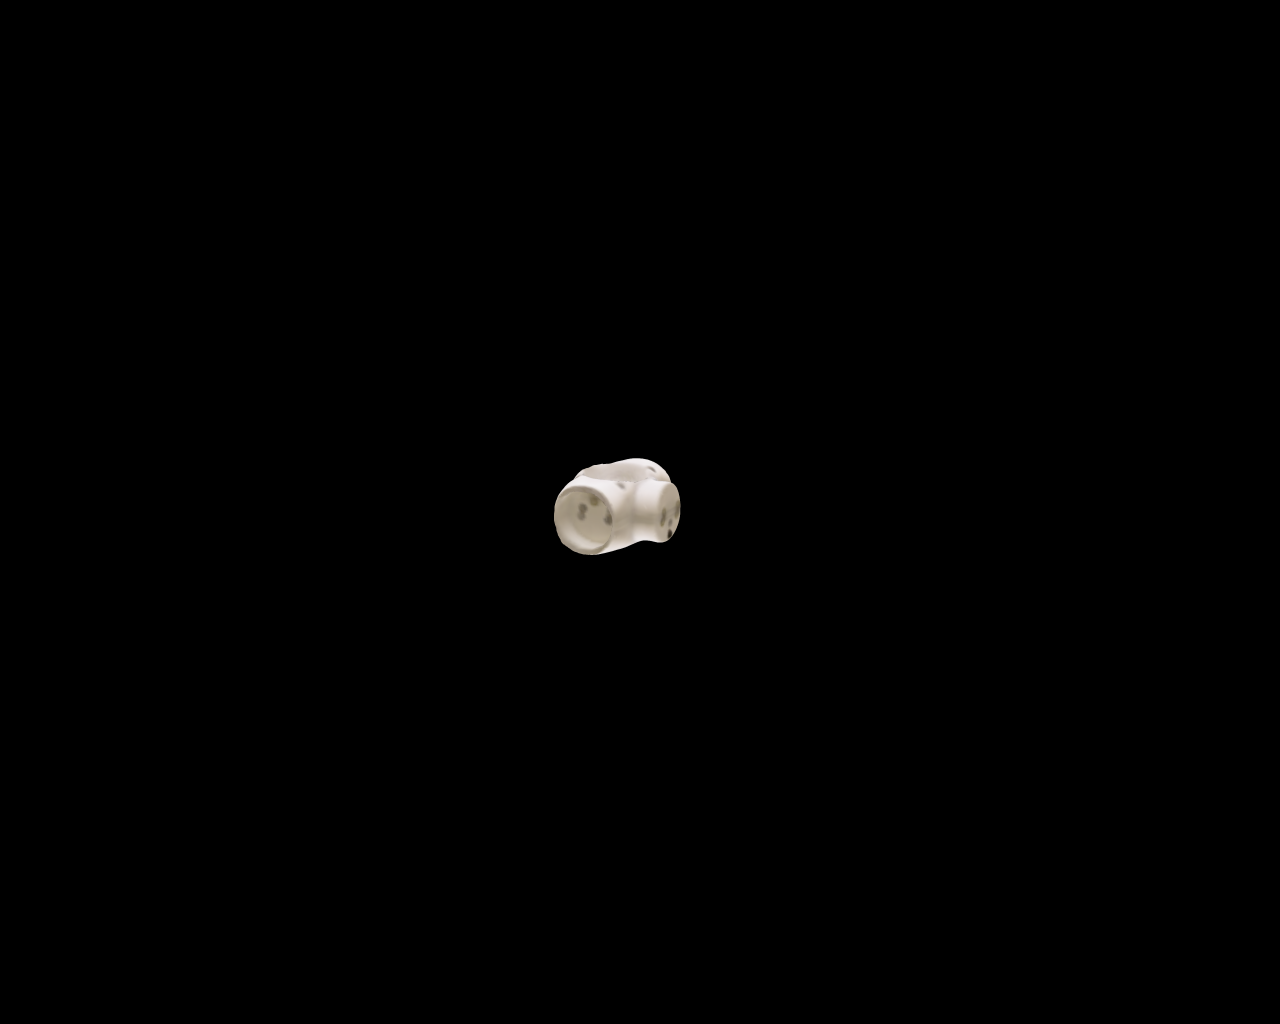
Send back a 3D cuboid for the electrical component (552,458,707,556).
[{"bbox_3d":[0.001,-0.003,0.650,0.079,0.044,0.077,8,18,27],"label":"electrical component"}]
